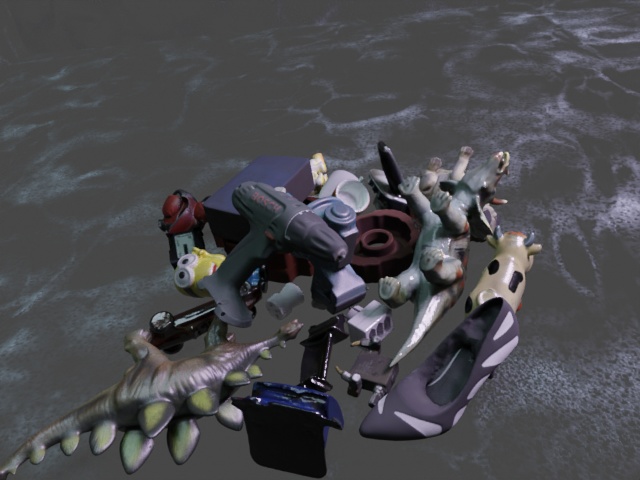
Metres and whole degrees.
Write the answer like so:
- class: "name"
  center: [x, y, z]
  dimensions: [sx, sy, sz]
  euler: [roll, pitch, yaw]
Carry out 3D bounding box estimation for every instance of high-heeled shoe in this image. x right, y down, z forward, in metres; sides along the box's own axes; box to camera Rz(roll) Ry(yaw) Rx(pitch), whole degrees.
- class: "high-heeled shoe"
  center: [0.159, 0.171, 0.712]
  dimensions: [0.249, 0.145, 0.086]
  euler: [-21, 35, -19]

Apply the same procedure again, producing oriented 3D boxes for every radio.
- class: "radio"
  center: [-0.118, -0.087, 1.068]
  dimensions: [0.131, 0.073, 0.229]
  euler: [9, 37, 26]

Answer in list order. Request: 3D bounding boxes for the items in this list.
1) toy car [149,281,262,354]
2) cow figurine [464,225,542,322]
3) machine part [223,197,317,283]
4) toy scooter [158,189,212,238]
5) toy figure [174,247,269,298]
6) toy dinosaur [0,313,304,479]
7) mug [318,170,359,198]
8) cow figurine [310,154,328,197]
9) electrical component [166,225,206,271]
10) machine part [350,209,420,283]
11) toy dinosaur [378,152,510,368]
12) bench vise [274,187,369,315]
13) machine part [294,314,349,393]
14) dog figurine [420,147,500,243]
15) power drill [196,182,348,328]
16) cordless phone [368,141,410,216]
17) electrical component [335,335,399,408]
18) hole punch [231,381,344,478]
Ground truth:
- class: "toy car"
  center: [-0.188, 0.132, 0.902]
  dimensions: [0.202, 0.089, 0.053]
  euler: [-20, 51, -17]
- class: "cow figurine"
  center: [0.287, 0.064, 0.851]
  dimensions: [0.086, 0.127, 0.195]
  euler: [16, 44, 28]
- class: "machine part"
  center: [-0.080, -0.012, 1.087]
  dimensions: [0.202, 0.087, 0.201]
  euler: [10, 39, 24]
- class: "toy scooter"
  center: [-0.306, -0.043, 1.197]
  dimensions: [0.184, 0.075, 0.135]
  euler: [11, 63, 45]
- class: "toy figure"
  center: [-0.184, 0.075, 0.994]
  dimensions: [0.180, 0.089, 0.082]
  euler: [4, 40, 6]
- class: "toy dinosaur"
  center: [-0.232, 0.220, 0.772]
  dimensions: [0.471, 0.104, 0.199]
  euler: [-20, 36, -17]
- class: "mug"
  center: [0.045, -0.085, 1.178]
  dimensions: [0.110, 0.080, 0.107]
  euler: [24, 55, 20]
- class: "cow figurine"
  center: [-0.029, -0.148, 1.291]
  dimensions: [0.098, 0.068, 0.167]
  euler: [-11, 33, 8]
- class: "electrical component"
  center: [-0.265, 0.034, 1.092]
  dimensions: [0.075, 0.047, 0.119]
  euler: [-18, 65, -7]
- class: "machine part"
  center: [0.109, 0.011, 1.034]
  dimensions: [0.179, 0.055, 0.179]
  euler: [-7, 35, 5]
- class: "toy dinosaur"
  center: [0.202, 0.032, 0.895]
  dimensions: [0.131, 0.192, 0.404]
  euler: [4, 69, 47]
- class: "bench vise"
  center: [-0.011, 0.002, 0.907]
  dimensions: [0.129, 0.223, 0.241]
  euler: [-29, 54, -21]
- class: "machine part"
  center: [0.000, 0.175, 0.823]
  dimensions: [0.084, 0.039, 0.139]
  euler: [-22, 32, 30]
- class: "dog figurine"
  center: [0.269, -0.068, 1.090]
  dimensions: [0.172, 0.121, 0.190]
  euler: [-33, 40, 46]
- class: "power drill"
  center: [-0.085, 0.028, 0.796]
  dimensions: [0.086, 0.207, 0.232]
  euler: [14, 23, -49]
- class: "cordless phone"
  center: [0.140, -0.136, 1.119]
  dimensions: [0.089, 0.184, 0.147]
  euler: [-24, 35, 2]
- class: "electrical component"
  center: [0.072, 0.190, 0.793]
  dimensions: [0.078, 0.045, 0.102]
  euler: [13, 40, 32]
- class: "hole punch"
  center: [-0.032, 0.231, 0.706]
  dimensions: [0.142, 0.115, 0.092]
  euler: [7, 29, 22]
